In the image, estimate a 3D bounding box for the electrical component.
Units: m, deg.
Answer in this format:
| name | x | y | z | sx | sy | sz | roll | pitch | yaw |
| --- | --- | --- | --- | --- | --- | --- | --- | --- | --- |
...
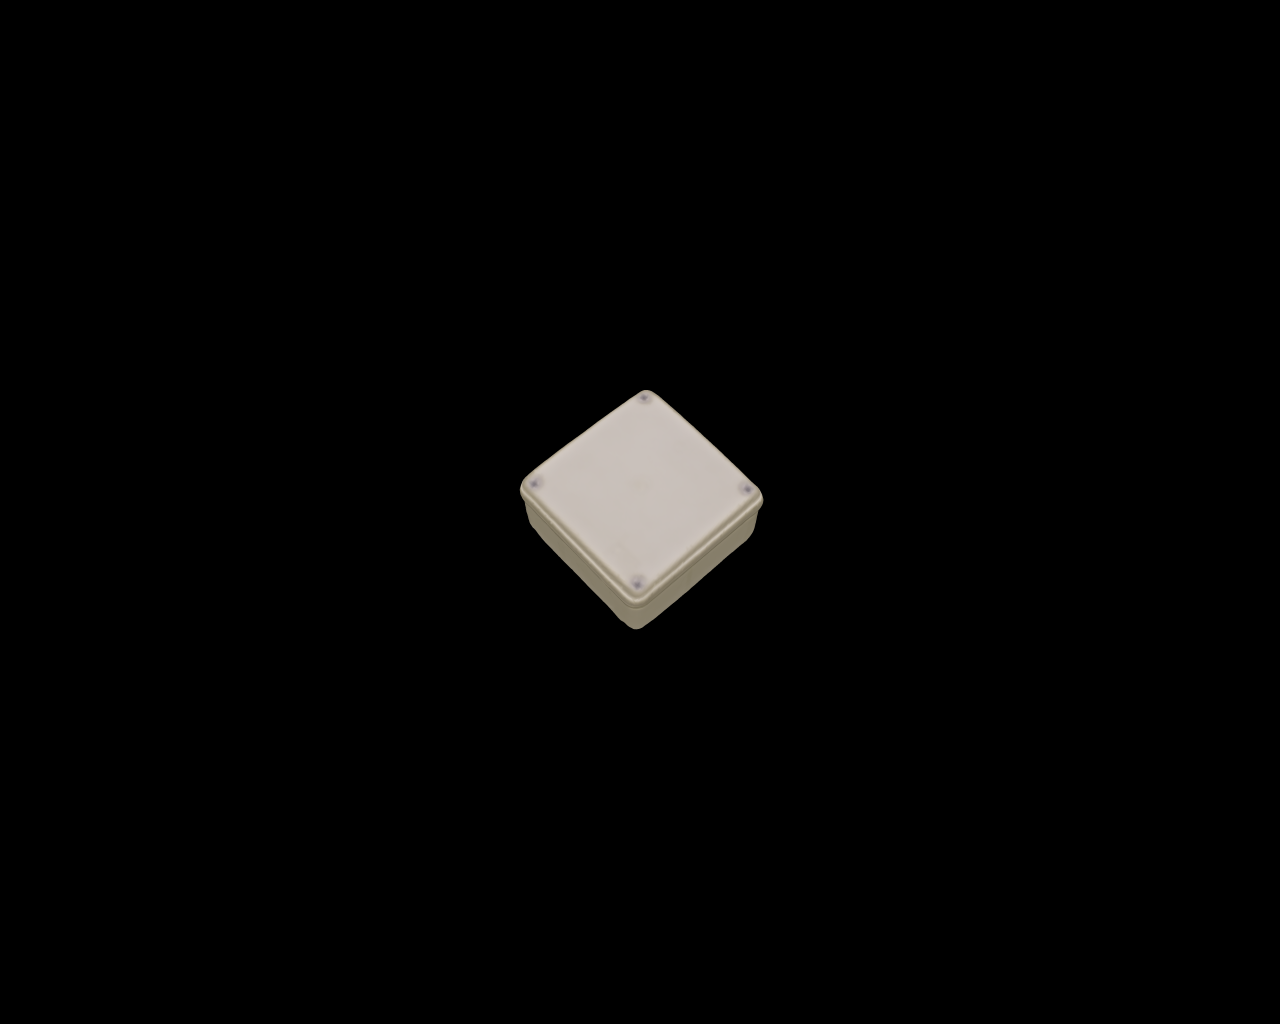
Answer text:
| name | x | y | z | sx | sy | sz | roll | pitch | yaw |
| --- | --- | --- | --- | --- | --- | --- | --- | --- | --- |
| electrical component | 0.001 | -0.003 | 0.650 | 0.109 | 0.109 | 0.056 | -38 | -21 | -18 |
